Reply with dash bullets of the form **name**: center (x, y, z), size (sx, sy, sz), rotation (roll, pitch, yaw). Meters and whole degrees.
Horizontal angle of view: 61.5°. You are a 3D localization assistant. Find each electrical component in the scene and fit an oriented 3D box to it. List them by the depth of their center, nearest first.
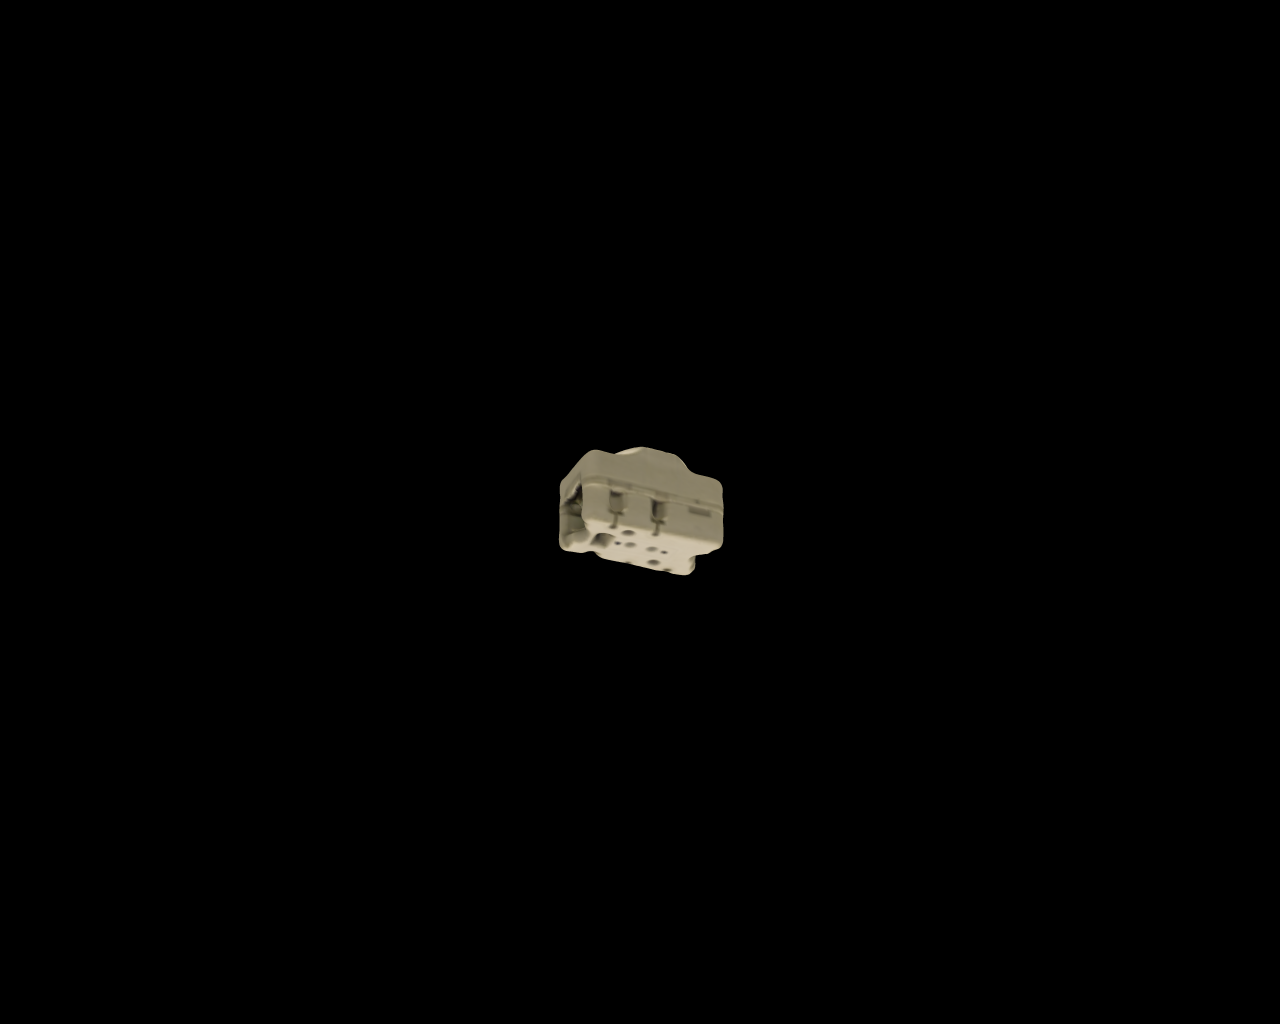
- **electrical component**: center (0.001, -0.003, 0.650), size (0.089, 0.056, 0.050), rotation (13, -32, -22)
